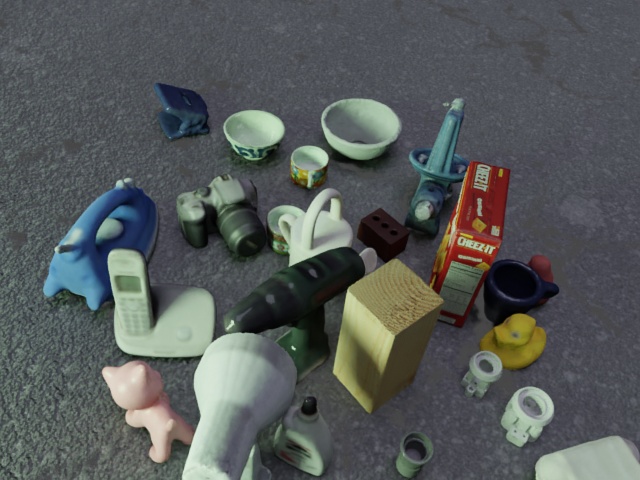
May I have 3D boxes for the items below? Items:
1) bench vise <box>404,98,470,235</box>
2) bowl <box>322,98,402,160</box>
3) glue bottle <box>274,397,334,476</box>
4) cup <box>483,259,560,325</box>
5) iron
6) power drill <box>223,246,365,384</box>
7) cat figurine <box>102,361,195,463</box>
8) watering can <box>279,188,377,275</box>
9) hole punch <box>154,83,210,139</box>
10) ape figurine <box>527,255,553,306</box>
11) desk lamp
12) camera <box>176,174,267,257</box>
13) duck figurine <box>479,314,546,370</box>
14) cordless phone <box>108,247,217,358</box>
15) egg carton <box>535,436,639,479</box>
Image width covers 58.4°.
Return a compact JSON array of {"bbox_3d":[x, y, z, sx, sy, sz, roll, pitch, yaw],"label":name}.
[{"bbox_3d":[0.224,-0.127,1.026,0.121,0.220,0.207,5,48,-1],"label":"bench vise"},{"bbox_3d":[0.083,-0.219,1.191,0.167,0.075,0.167,3,48,-3],"label":"bowl"},{"bbox_3d":[-0.018,0.236,0.708,0.078,0.173,0.037,18,49,10],"label":"glue bottle"},{"bbox_3d":[0.313,0.094,0.922,0.117,0.095,0.091,5,48,-1],"label":"cup"},{"bbox_3d":[-0.340,-0.020,0.925,0.118,0.141,0.258,15,49,8],"label":"iron"},{"bbox_3d":[-0.033,0.111,0.794,0.075,0.208,0.230,38,55,26],"label":"power drill"},{"bbox_3d":[-0.224,0.211,0.747,0.067,0.118,0.127,-35,60,-31],"label":"cat figurine"},{"bbox_3d":[0.010,0.002,0.906,0.172,0.194,0.101,14,48,7],"label":"watering can"},{"bbox_3d":[-0.287,-0.279,1.196,0.101,0.091,0.108,-18,52,-20],"label":"hole punch"},{"bbox_3d":[0.360,0.061,0.958,0.078,0.092,0.076,-9,50,-13],"label":"ape figurine"},{"bbox_3d":[-0.102,0.243,0.666,0.118,0.213,0.203,10,48,3],"label":"desk lamp"},{"bbox_3d":[-0.160,-0.039,0.987,0.143,0.101,0.136,-19,53,-21],"label":"camera"},{"bbox_3d":[0.304,0.147,0.880,0.105,0.086,0.077,-8,50,-13],"label":"duck figurine"},{"bbox_3d":[-0.224,0.085,0.814,0.147,0.185,0.094,1,48,-5],"label":"cordless phone"},{"bbox_3d":[0.361,0.319,0.742,0.150,0.069,0.107,-10,50,-15],"label":"egg carton"}]
